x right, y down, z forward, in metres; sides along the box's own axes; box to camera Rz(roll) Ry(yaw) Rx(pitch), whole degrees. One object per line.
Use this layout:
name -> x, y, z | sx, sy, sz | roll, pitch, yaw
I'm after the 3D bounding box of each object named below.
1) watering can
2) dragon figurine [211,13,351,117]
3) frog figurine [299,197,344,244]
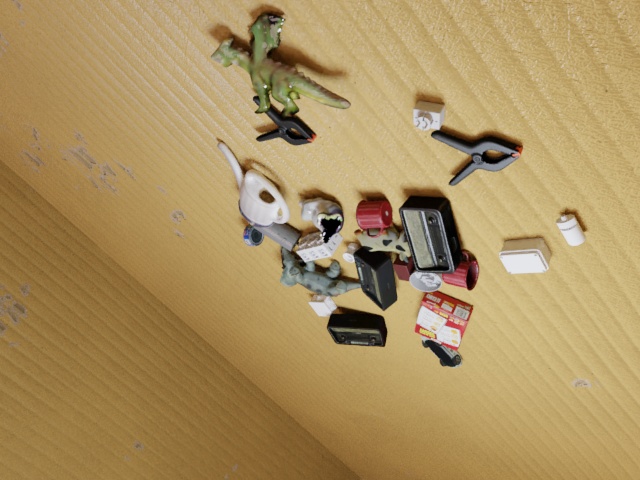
watering can -> -0.236, -0.173, 1.779 | 0.350, 0.105, 0.219 | 44, 148, 11
dragon figurine -> -0.111, -0.454, 1.321 | 0.411, 0.124, 0.237 | 10, 131, 31
frog figurine -> 0.005, -0.085, 1.694 | 0.135, 0.123, 0.162 | 54, 179, -40
